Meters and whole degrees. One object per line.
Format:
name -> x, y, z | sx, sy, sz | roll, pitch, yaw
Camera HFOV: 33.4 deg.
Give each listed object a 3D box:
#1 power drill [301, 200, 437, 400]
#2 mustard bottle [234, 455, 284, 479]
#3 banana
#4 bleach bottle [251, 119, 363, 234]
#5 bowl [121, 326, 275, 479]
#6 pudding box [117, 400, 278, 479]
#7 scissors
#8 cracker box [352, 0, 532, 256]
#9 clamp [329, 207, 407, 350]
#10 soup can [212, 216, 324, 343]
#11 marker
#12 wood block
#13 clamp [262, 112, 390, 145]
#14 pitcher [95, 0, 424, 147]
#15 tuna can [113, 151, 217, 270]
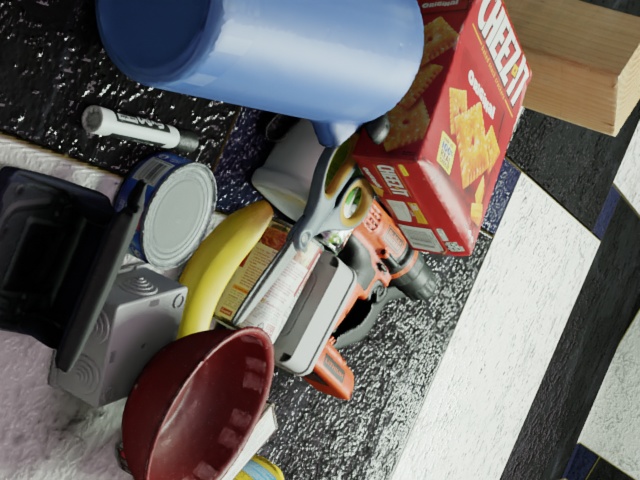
power drill -> 0.039, 0.065, 1.096 | 0.184, 0.057, 0.187 | 45, 65, -41
mustard bottle -> -0.086, 0.236, 1.003 | 0.191, 0.096, 0.058 | 11, 100, -63
banana -> -0.092, 0.058, 0.889 | 0.069, 0.037, 0.198 | 10, 96, -19
bleach bottle -> 0.031, -0.137, 0.963 | 0.251, 0.068, 0.102 | -65, 151, -10
bowl -> -0.102, 0.129, 0.821 | 0.161, 0.055, 0.162 | -47, 152, -36
pudding box -> -0.105, 0.171, 0.922 | 0.113, 0.090, 0.039 | -46, 147, -36
scissors -> -0.006, 0.001, 0.891 | 0.201, 0.016, 0.096 | -63, 144, -16
cracker box -> 0.119, -0.116, 0.966 | 0.164, 0.072, 0.213 | 52, 53, -51
clamp -> 0.059, 0.054, 1.188 | 0.209, 0.036, 0.164 | -51, 141, -27
soup can -> -0.049, 0.036, 0.942 | 0.102, 0.069, 0.068 | -62, 153, -8
marker -> -0.125, -0.078, 0.764 | 0.121, 0.020, 0.020 | 7, 105, -63
wood block -> 0.234, -0.198, 1.126 | 0.090, 0.206, 0.091 | -52, 150, -27
clamp -> 0.030, -0.150, 0.892 | 0.039, 0.120, 0.171 | 40, 71, -56
pitcher -> -0.038, -0.163, 0.750 | 0.145, 0.149, 0.242 | -42, 161, 26
tuna can -> -0.117, -0.023, 0.805 | 0.086, 0.034, 0.086 | -43, 145, -40
